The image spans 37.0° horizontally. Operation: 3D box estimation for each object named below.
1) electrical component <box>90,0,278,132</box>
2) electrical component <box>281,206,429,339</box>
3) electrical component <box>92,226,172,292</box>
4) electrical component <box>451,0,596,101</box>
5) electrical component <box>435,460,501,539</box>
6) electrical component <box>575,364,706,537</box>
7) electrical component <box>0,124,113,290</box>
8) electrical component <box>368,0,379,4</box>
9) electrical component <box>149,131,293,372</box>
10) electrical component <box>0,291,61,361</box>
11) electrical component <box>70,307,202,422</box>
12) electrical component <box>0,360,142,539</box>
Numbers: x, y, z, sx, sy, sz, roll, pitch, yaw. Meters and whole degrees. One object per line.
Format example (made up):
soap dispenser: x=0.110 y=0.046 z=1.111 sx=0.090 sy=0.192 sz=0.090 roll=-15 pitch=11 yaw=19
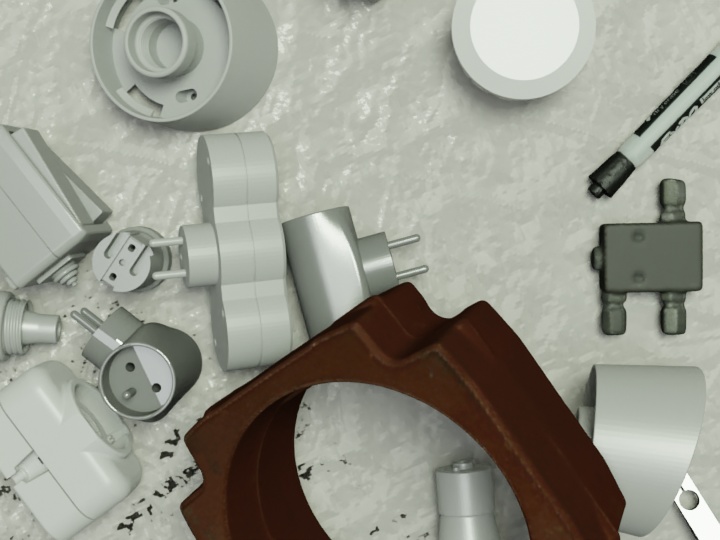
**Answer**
electrical component: x=-0.106 y=-0.132 z=0.635 sx=0.099 sy=0.064 sz=0.099 roll=2 pitch=96 yaw=16
electrical component: x=0.000 y=0.000 z=0.636 sx=0.079 sy=0.044 sz=0.077 roll=-15 pitch=89 yaw=3
electrical component: x=-0.136 y=-0.006 z=0.641 sx=0.040 sy=0.046 sz=0.040 roll=0 pitch=94 yaw=2
electrical component: x=0.092 y=-0.137 z=0.621 sx=0.080 sy=0.051 sz=0.080 roll=0 pitch=94 yaw=2
electrical component: x=0.064 y=0.148 z=0.645 sx=0.044 sy=0.044 sz=0.065 roll=-4 pitch=89 yaw=3
electrical component: x=0.154 y=0.100 z=0.610 sx=0.064 sy=0.099 sz=0.099 roll=7 pitch=94 yaw=8
electrical component: x=-0.190 y=-0.034 z=0.634 sx=0.061 sy=0.061 sz=0.096 roll=-38 pitch=91 yaw=4
electrical component: x=-0.001 y=-0.196 z=0.616 sx=0.096 sy=0.061 sz=0.061 roll=44 pitch=94 yaw=-1
electrical component: x=-0.085 y=-0.009 z=0.625 sx=0.074 sy=0.052 sz=0.138 roll=-6 pitch=93 yaw=-18
electrical component: x=-0.213 y=0.034 z=0.649 sx=0.062 sy=0.048 sz=0.048 roll=4 pitch=94 yaw=-4
electrical component: x=-0.135 y=0.048 z=0.629 sx=0.079 sy=0.077 sz=0.043 roll=38 pitch=94 yaw=0
electrical component: x=-0.178 y=0.104 z=0.646 sx=0.059 sy=0.053 sz=0.095 roll=-36 pitch=91 yaw=4
